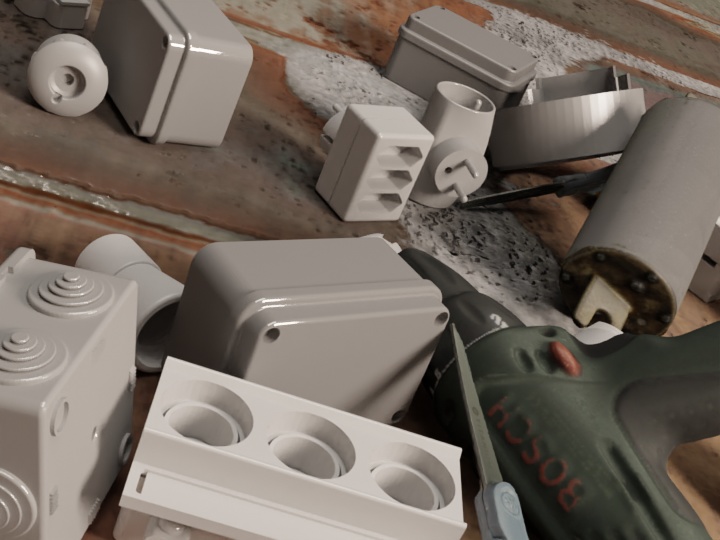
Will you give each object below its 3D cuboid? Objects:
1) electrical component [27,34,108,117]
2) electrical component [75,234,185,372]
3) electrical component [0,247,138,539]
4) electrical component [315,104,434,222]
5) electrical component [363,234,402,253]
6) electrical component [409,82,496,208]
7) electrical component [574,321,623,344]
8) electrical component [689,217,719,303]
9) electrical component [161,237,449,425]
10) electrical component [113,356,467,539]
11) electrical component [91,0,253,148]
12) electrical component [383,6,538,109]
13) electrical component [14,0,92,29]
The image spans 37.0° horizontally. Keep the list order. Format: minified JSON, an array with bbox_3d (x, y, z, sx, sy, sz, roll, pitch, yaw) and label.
[{"bbox_3d":[-0.183,-0.127,0.676,0.048,0.048,0.062,12,25,-20],"label":"electrical component"},{"bbox_3d":[-0.106,0.012,0.507,0.044,0.044,0.065,-8,38,-43],"label":"electrical component"},{"bbox_3d":[-0.115,0.053,0.379,0.048,0.099,0.099,12,30,5],"label":"electrical component"},{"bbox_3d":[-0.001,-0.080,0.702,0.047,0.065,0.076,-3,39,-39],"label":"electrical component"},{"bbox_3d":[0.000,0.000,0.603,0.040,0.040,0.046,34,26,18],"label":"electrical component"},{"bbox_3d":[0.063,-0.076,0.729,0.043,0.077,0.079,10,32,-23],"label":"electrical component"},{"bbox_3d":[0.129,0.055,0.598,0.043,0.043,0.081,39,33,25],"label":"electrical component"},{"bbox_3d":[0.287,-0.036,0.838,0.150,0.061,0.089,-10,43,-44],"label":"electrical component"},{"bbox_3d":[-0.024,0.032,0.493,0.113,0.078,0.057,-3,36,-38],"label":"electrical component"},{"bbox_3d":[-0.028,0.088,0.416,0.121,0.063,0.078,19,30,-9],"label":"electrical component"},{"bbox_3d":[-0.126,-0.139,0.699,0.057,0.078,0.113,2,36,-37],"label":"electrical component"},{"bbox_3d":[0.088,-0.176,0.929,0.113,0.057,0.078,31,30,13],"label":"electrical component"},{"bbox_3d":[-0.223,-0.219,0.781,0.058,0.057,0.078,-9,43,-44],"label":"electrical component"}]
